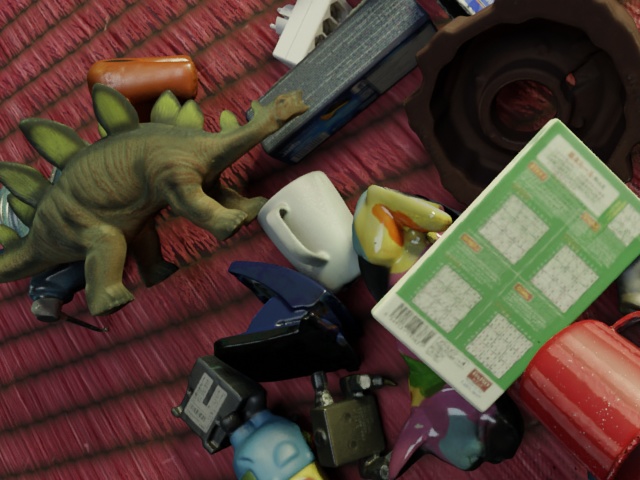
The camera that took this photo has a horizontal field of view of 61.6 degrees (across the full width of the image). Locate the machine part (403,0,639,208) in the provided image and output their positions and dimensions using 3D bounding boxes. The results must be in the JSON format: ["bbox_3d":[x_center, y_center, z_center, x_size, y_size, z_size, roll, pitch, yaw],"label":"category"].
[{"bbox_3d":[0.156,-0.102,0.404,0.180,0.056,0.179,16,130,20],"label":"machine part"}]

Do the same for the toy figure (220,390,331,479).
[{"bbox_3d":[-0.024,0.234,0.504,0.082,0.089,0.180,-39,66,-3],"label":"toy figure"}]

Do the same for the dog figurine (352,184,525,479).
[{"bbox_3d":[0.088,0.080,0.448,0.192,0.108,0.219,22,98,26],"label":"dog figurine"}]

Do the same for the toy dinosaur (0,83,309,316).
[{"bbox_3d":[-0.222,-0.033,0.546,0.471,0.105,0.198,-30,93,13],"label":"toy dinosaur"}]

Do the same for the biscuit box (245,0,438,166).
[{"bbox_3d":[0.019,-0.160,0.535,0.203,0.059,0.063,-36,71,20],"label":"biscuit box"}]

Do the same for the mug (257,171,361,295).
[{"bbox_3d":[-0.001,-0.002,0.508,0.081,0.109,0.107,-41,81,15],"label":"mug"}]

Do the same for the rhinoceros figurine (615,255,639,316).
[{"bbox_3d":[0.299,0.024,0.363,0.191,0.073,0.112,11,79,31],"label":"rhinoceros figurine"}]

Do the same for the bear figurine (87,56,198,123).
[{"bbox_3d":[-0.203,-0.111,0.634,0.132,0.120,0.195,-8,111,-13],"label":"bear figurine"}]

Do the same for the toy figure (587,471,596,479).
[{"bbox_3d":[0.269,0.159,0.369,0.155,0.057,0.064,-14,72,32],"label":"toy figure"}]

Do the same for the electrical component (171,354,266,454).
[{"bbox_3d":[-0.099,0.156,0.574,0.075,0.047,0.119,38,104,25],"label":"electrical component"}]

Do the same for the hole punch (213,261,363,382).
[{"bbox_3d":[-0.025,0.073,0.501,0.116,0.142,0.092,-10,55,16],"label":"hole punch"}]

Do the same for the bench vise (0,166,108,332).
[{"bbox_3d":[-0.377,0.012,0.686,0.241,0.128,0.223,-12,71,9],"label":"bench vise"}]

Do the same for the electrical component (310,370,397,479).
[{"bbox_3d":[0.035,0.167,0.491,0.045,0.078,0.102,-26,66,49],"label":"electrical component"}]
